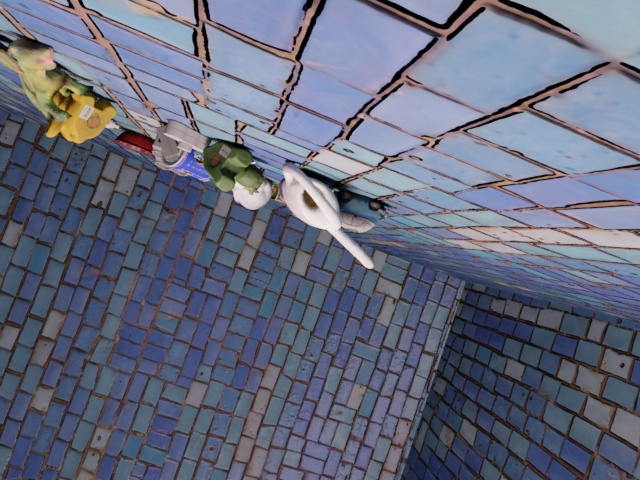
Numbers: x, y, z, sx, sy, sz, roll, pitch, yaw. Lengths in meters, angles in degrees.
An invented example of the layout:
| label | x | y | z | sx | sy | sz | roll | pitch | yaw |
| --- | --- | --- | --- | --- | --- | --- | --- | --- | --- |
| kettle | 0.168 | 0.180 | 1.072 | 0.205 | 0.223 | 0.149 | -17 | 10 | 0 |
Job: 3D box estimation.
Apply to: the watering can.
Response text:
| label | x | y | z | sx | sy | sz | roll | pitch | yaw |
| --- | --- | --- | --- | --- | --- | --- | --- | --- | --- |
| watering can | 0.004 | -0.068 | 1.360 | 0.343 | 0.104 | 0.226 | 52 | 172 | -20 |

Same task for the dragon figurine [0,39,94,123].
| label | x | y | z | sx | sy | sz | roll | pitch | yaw |
| --- | --- | --- | --- | --- | --- | --- | --- | --- | --- |
| dragon figurine | -0.640 | -0.371 | 1.100 | 0.412 | 0.124 | 0.238 | 16 | 158 | 41 |

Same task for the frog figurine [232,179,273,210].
| label | x | y | z | sx | sy | sz | roll | pitch | yaw |
| --- | --- | --- | --- | --- | --- | --- | --- | --- | --- |
| frog figurine | -0.249 | -0.183 | 1.813 | 0.136 | 0.125 | 0.157 | -18 | 150 | 23 |
